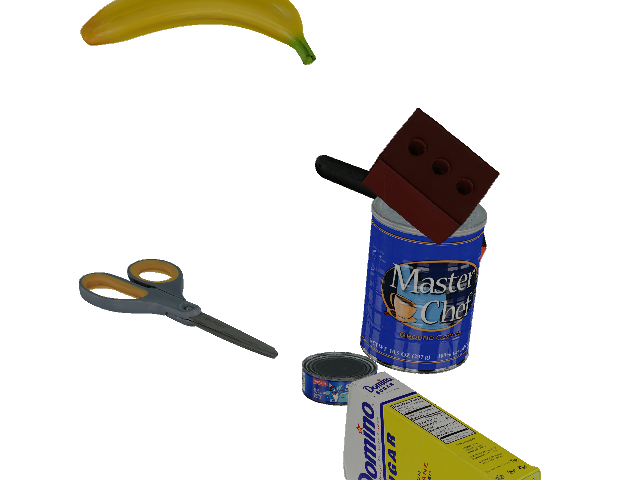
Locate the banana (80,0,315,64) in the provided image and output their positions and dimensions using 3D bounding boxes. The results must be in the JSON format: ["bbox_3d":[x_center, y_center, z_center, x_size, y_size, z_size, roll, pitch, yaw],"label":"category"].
[{"bbox_3d":[-0.100,-0.190,0.902,0.198,0.069,0.037,4,-33,0],"label":"banana"}]

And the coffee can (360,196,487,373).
[{"bbox_3d":[0.092,0.035,0.972,0.103,0.140,0.103,3,23,-2],"label":"coffee can"}]

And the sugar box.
[{"bbox_3d":[0.086,0.179,0.817,0.048,0.093,0.176,-13,25,-37],"label":"sugar box"}]

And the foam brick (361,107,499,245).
[{"bbox_3d":[0.079,-0.045,0.770,0.078,0.053,0.051,39,-23,0],"label":"foam brick"}]

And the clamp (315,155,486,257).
[{"bbox_3d":[0.102,-0.047,1.193,0.164,0.210,0.036,-15,-37,-27],"label":"clamp"}]

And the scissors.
[{"bbox_3d":[-0.105,0.051,0.881,0.202,0.016,0.096,13,26,22],"label":"scissors"}]

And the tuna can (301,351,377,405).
[{"bbox_3d":[0.021,0.156,1.203,0.086,0.034,0.086,1,14,-1],"label":"tuna can"}]
